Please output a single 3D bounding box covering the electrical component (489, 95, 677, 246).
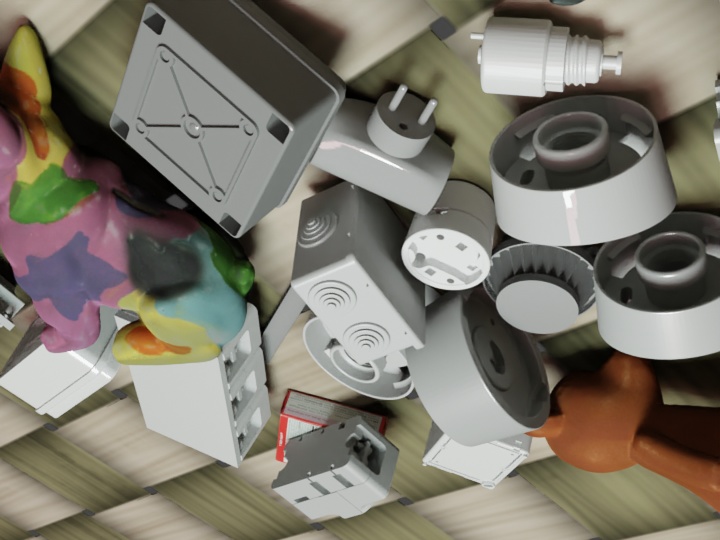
[{"bbox_3d":[0.120,-0.050,0.588,0.099,0.099,0.064,-3,130,23],"label":"electrical component"}]

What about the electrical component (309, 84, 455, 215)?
[{"bbox_3d":[0.020,-0.078,0.631,0.077,0.043,0.079,24,139,-8],"label":"electrical component"}]

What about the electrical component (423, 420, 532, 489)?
[{"bbox_3d":[0.091,0.122,0.829,0.062,0.061,0.096,20,148,-3],"label":"electrical component"}]

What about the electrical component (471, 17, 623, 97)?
[{"bbox_3d":[0.098,-0.111,0.566,0.078,0.040,0.040,6,139,13],"label":"electrical component"}]

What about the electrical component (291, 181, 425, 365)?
[{"bbox_3d":[0.000,0.000,0.687,0.048,0.099,0.099,-23,127,22],"label":"electrical component"}]

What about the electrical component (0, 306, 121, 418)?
[{"bbox_3d":[-0.229,0.061,0.856,0.057,0.078,0.113,39,136,-20],"label":"electrical component"}]

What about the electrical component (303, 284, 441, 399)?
[{"bbox_3d":[0.011,0.046,0.781,0.099,0.064,0.099,22,145,16],"label":"electrical component"}]

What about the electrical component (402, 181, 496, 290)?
[{"bbox_3d":[0.058,-0.023,0.678,0.055,0.047,0.055,10,140,9],"label":"electrical component"}]

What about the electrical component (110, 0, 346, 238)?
[{"bbox_3d":[-0.078,-0.093,0.613,0.109,0.056,0.108,41,140,5],"label":"electrical component"}]

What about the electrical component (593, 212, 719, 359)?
[{"bbox_3d":[0.188,0.012,0.637,0.099,0.099,0.064,-4,130,24],"label":"electrical component"}]

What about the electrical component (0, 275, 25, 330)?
[{"bbox_3d":[-0.330,0.005,0.828,0.121,0.063,0.079,46,173,-31],"label":"electrical component"}]

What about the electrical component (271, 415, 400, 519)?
[{"bbox_3d":[-0.017,0.163,0.870,0.089,0.050,0.056,-25,122,37],"label":"electrical component"}]

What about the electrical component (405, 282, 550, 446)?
[{"bbox_3d":[0.073,0.066,0.721,0.060,0.108,0.108,-28,124,28],"label":"electrical component"}]

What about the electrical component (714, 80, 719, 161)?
[{"bbox_3d":[0.226,-0.059,0.574,0.056,0.050,0.089,-7,135,26],"label":"electrical component"}]

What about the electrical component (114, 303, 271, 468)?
[{"bbox_3d":[-0.124,0.075,0.837,0.089,0.061,0.150,20,142,17],"label":"electrical component"}]
